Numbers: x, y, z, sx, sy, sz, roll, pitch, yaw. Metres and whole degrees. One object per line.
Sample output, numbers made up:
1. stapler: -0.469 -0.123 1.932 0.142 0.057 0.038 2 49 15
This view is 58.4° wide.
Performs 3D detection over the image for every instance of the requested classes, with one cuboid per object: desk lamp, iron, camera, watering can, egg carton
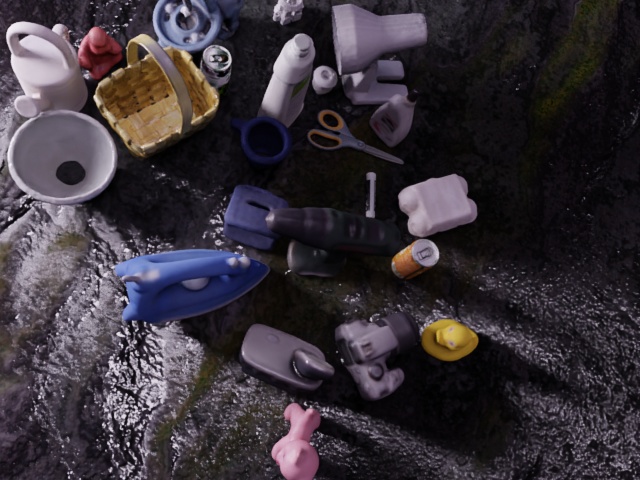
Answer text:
1. desk lamp: 0.102 -0.355 1.089 0.203 0.213 0.118 -4 76 -15
2. iron: -0.198 0.056 0.935 0.259 0.141 0.118 -11 78 -17
3. camera: 0.115 0.191 1.000 0.137 0.100 0.143 -21 81 -19
4. watering can: -0.446 -0.280 0.937 0.101 0.194 0.173 -8 77 -16
5. egg carton: 0.230 -0.068 1.119 0.150 0.069 0.107 -18 80 -18

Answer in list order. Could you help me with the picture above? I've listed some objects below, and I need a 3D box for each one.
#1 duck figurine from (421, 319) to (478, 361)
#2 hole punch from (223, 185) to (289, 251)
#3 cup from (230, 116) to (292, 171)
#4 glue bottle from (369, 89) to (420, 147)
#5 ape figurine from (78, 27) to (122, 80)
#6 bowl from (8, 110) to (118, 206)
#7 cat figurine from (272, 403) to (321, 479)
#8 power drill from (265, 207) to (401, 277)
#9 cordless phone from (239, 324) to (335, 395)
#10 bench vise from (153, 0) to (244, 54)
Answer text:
1. duck figurine: 0.247 0.180 1.045 0.105 0.086 0.077 5 74 -13
2. hole punch: -0.114 -0.047 1.013 0.109 0.091 0.101 18 71 -9
3. cup: -0.115 -0.172 1.045 0.118 0.095 0.092 30 70 -5
4. glue bottle: 0.150 -0.242 1.091 0.078 0.173 0.037 46 69 2
5. ape figurine: -0.394 -0.343 1.022 0.078 0.092 0.076 -9 77 -16
6. bowl: -0.425 -0.128 0.963 0.168 0.074 0.167 4 74 -13
7. cat figurine: -0.031 0.330 0.915 0.067 0.117 0.128 19 71 -8
8. power drill: 0.009 0.003 0.968 0.230 0.208 0.075 4 74 -13
9. cordless phone: -0.051 0.186 0.914 0.148 0.185 0.094 22 71 -7
10. bench vise: -0.217 -0.430 1.024 0.121 0.219 0.207 31 70 -4
